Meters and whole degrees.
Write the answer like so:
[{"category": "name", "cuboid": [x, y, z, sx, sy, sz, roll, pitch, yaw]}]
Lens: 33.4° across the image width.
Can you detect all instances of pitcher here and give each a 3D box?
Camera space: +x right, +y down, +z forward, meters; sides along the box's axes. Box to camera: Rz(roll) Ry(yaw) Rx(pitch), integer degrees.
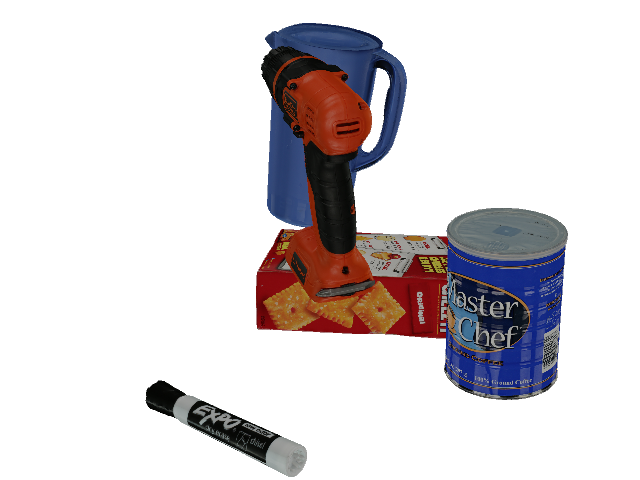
[{"category": "pitcher", "cuboid": [0.007, -0.141, 1.332, 0.144, 0.243, 0.149, -3, 25, -22]}]

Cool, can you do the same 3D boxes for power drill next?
[{"category": "power drill", "cuboid": [-0.005, -0.057, 0.880, 0.057, 0.188, 0.184, -12, 27, -12]}]

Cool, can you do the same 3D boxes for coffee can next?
[{"category": "coffee can", "cuboid": [0.162, 0.054, 0.943, 0.103, 0.140, 0.103, -2, 23, 1]}]

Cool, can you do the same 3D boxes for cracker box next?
[{"category": "cracker box", "cuboid": [0.050, 0.044, 1.119, 0.214, 0.072, 0.164, 3, 16, 6]}]

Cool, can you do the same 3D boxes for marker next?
[{"category": "marker", "cuboid": [-0.059, 0.108, 0.627, 0.121, 0.020, 0.020, 17, 10, 37]}]
